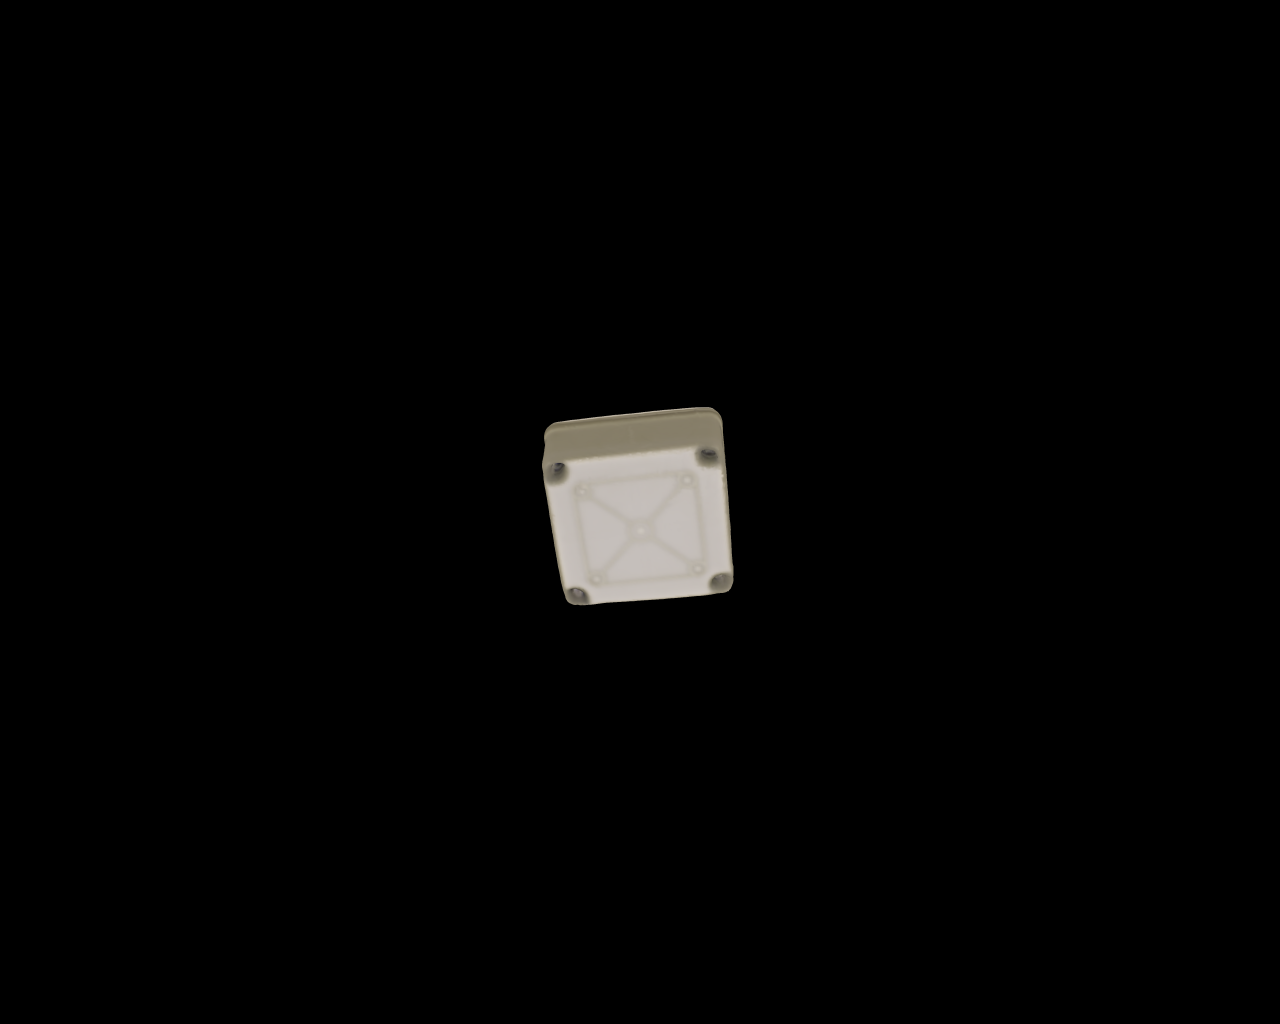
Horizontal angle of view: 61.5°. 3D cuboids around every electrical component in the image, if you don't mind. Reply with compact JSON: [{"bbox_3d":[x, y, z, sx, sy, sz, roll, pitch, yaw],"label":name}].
[{"bbox_3d":[0.001,-0.003,0.650,0.109,0.108,0.056,-5,31,3],"label":"electrical component"}]
